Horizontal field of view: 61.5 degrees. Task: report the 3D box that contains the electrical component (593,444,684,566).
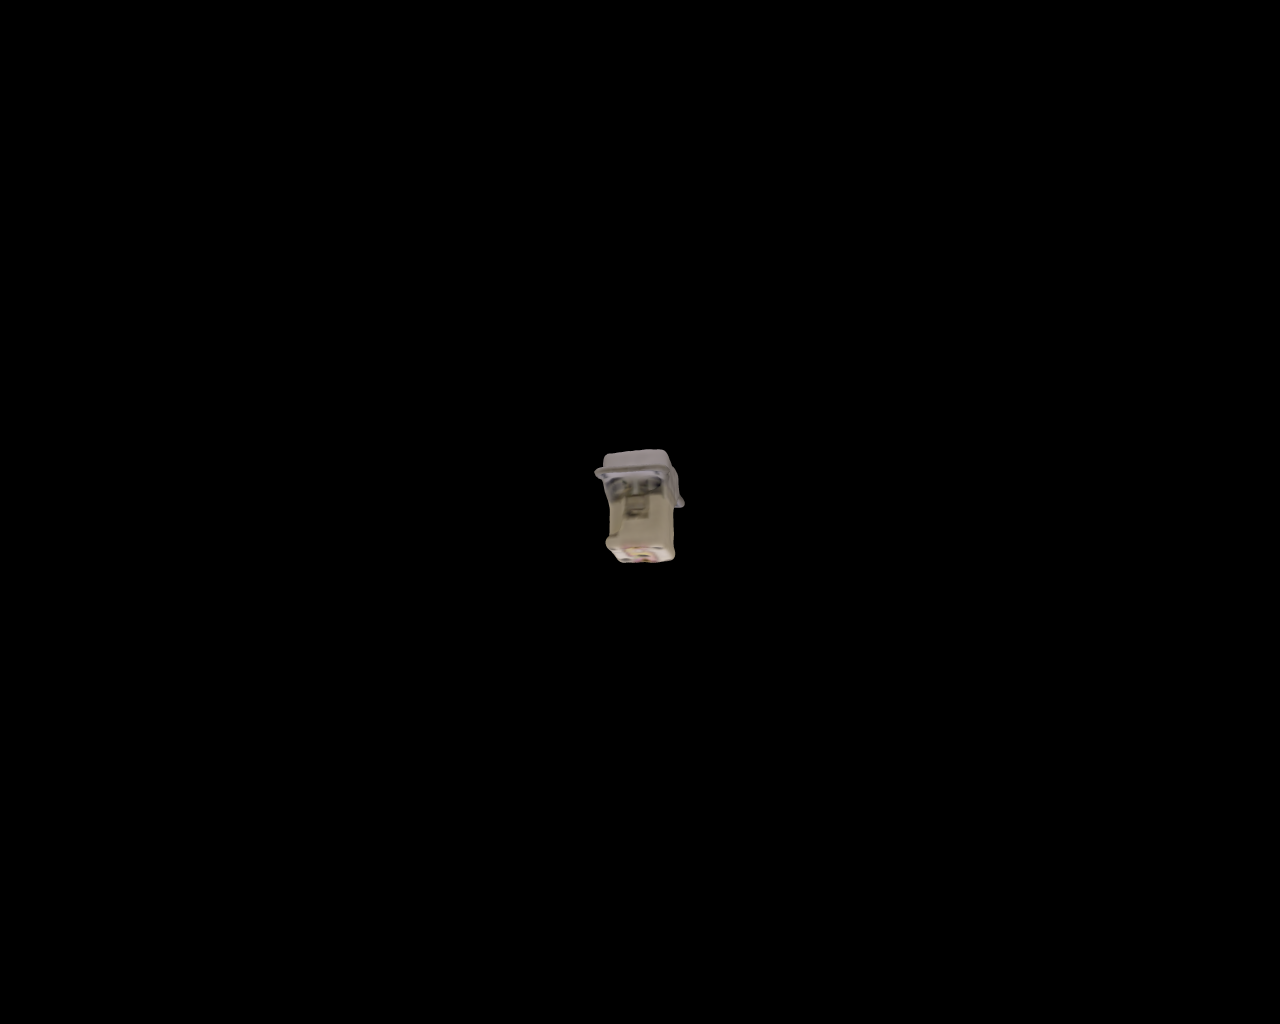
[{"bbox_3d":[0.001,-0.003,0.650,0.042,0.064,0.081,-3,-16,11],"label":"electrical component"}]
